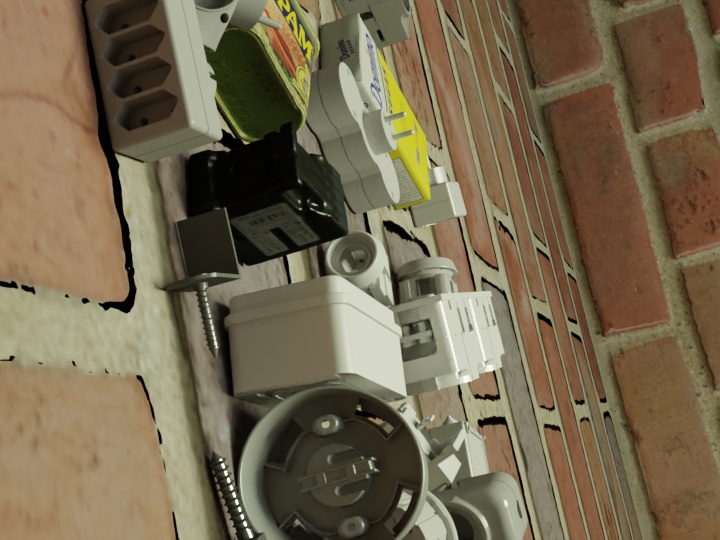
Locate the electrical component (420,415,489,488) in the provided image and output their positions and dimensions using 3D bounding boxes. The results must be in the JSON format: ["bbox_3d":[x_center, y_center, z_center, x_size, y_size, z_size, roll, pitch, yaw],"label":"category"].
[{"bbox_3d":[0.072,0.168,0.887,0.062,0.061,0.096,44,34,-60],"label":"electrical component"}]

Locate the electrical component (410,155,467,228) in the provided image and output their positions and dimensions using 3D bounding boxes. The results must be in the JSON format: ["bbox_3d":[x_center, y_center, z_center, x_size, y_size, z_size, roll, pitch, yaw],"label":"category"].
[{"bbox_3d":[0.079,-0.090,1.171,0.066,0.047,0.076,-15,90,-74],"label":"electrical component"}]

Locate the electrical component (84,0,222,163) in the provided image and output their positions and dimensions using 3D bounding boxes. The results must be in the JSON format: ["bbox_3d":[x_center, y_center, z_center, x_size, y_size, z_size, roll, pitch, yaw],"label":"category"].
[{"bbox_3d":[-0.102,-0.103,0.581,0.076,0.047,0.083,15,61,-72],"label":"electrical component"}]

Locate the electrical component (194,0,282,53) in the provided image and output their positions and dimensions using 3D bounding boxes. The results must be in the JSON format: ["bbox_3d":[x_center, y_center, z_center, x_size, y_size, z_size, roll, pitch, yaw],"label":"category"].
[{"bbox_3d":[-0.078,-0.164,0.627,0.079,0.044,0.077,16,92,-28],"label":"electrical component"}]

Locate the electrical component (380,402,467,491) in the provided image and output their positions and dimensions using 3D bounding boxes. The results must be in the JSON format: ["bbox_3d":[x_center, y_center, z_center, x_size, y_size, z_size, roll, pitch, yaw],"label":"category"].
[{"bbox_3d":[0.033,0.135,0.779,0.063,0.081,0.042,52,16,3],"label":"electrical component"}]

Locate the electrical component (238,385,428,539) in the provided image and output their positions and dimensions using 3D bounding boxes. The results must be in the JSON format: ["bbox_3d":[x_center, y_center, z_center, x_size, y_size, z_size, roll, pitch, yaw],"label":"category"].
[{"bbox_3d":[-0.011,0.116,0.603,0.064,0.099,0.099,45,33,-71],"label":"electrical component"}]

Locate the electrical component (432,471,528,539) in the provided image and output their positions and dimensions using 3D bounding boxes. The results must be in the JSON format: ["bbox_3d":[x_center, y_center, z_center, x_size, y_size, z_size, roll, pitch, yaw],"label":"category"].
[{"bbox_3d":[0.073,0.191,0.807,0.059,0.095,0.053,-21,95,-73],"label":"electrical component"}]

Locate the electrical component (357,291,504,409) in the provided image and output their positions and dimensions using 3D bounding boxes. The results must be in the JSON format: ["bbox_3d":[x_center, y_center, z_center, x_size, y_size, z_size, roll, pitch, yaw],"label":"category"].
[{"bbox_3d":[0.037,0.058,0.794,0.186,0.105,0.060,2,74,-73],"label":"electrical component"}]

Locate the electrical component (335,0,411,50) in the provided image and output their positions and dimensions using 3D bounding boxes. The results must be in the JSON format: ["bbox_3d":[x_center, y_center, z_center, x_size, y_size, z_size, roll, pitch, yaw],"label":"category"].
[{"bbox_3d":[0.015,-0.312,1.136,0.150,0.062,0.089,-89,157,-44],"label":"electrical component"}]

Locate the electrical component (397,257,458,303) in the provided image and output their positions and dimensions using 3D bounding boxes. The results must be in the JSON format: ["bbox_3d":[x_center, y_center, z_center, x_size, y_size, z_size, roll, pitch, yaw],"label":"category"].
[{"bbox_3d":[0.065,0.023,1.008,0.078,0.058,0.057,37,43,-65],"label":"electrical component"}]

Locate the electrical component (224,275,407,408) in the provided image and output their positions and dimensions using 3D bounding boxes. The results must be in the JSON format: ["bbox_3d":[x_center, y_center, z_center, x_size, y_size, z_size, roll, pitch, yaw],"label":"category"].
[{"bbox_3d":[-0.024,0.048,0.648,0.113,0.078,0.057,36,44,-65],"label":"electrical component"}]

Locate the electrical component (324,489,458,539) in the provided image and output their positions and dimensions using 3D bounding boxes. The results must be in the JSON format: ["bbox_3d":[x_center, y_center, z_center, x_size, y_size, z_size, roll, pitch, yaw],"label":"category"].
[{"bbox_3d":[0.017,0.174,0.669,0.051,0.080,0.080,5,70,-68],"label":"electrical component"}]

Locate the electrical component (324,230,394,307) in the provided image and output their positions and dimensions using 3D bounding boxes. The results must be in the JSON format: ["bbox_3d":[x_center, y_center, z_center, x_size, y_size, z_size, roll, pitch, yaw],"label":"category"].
[{"bbox_3d":[0.000,0.000,0.833,0.055,0.048,0.066,61,19,-60],"label":"electrical component"}]

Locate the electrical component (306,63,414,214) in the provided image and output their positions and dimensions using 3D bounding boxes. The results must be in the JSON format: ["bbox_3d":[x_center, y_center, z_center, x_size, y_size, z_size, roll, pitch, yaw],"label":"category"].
[{"bbox_3d":[0.008,-0.114,0.909,0.052,0.074,0.138,-85,154,-50],"label":"electrical component"}]
